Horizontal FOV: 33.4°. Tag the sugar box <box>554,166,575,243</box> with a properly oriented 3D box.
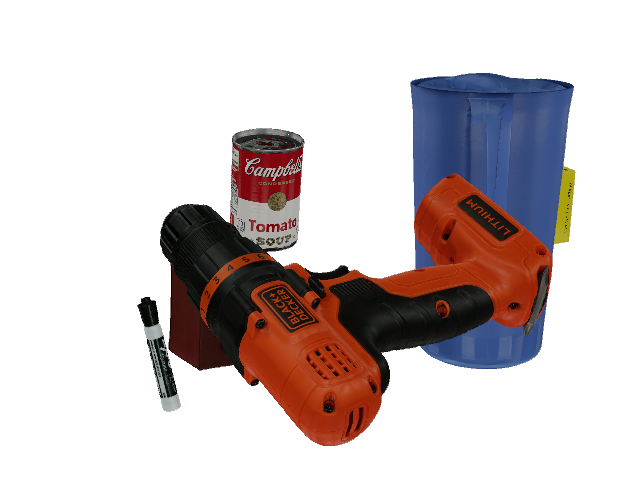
[{"bbox_3d":[0.215,-0.035,1.256,0.176,0.093,0.048,-9,20,-26],"label":"sugar box"}]

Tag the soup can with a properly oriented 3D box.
[{"bbox_3d":[-0.052,-0.048,1.017,0.068,0.102,0.068,3,22,-2],"label":"soup can"}]

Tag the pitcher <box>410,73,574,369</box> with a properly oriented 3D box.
[{"bbox_3d":[0.138,-0.017,0.900,0.149,0.243,0.145,-10,17,-35],"label":"pitcher"}]

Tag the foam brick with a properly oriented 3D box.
[{"bbox_3d":[-0.083,0.053,0.825,0.052,0.078,0.051,-6,15,-34],"label":"foam brick"}]

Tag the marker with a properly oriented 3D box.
[{"bbox_3d":[-0.165,0.116,1.090,0.020,0.121,0.020,-11,13,2],"label":"marker"}]

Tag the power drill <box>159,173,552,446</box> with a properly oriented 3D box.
[{"bbox_3d":[0.021,0.020,0.609,0.187,0.057,0.185,-20,47,-28],"label":"power drill"}]
